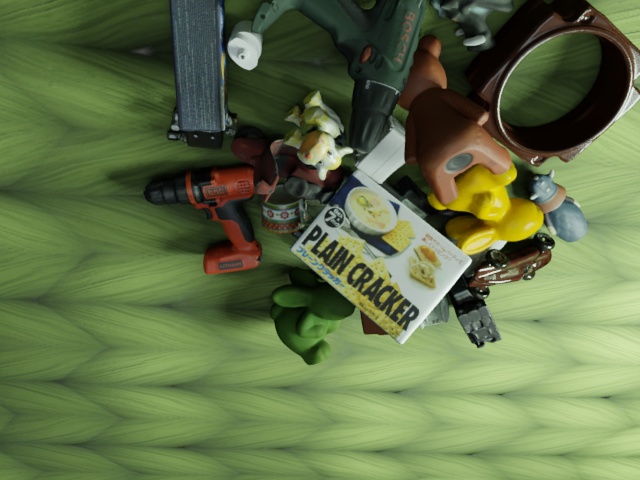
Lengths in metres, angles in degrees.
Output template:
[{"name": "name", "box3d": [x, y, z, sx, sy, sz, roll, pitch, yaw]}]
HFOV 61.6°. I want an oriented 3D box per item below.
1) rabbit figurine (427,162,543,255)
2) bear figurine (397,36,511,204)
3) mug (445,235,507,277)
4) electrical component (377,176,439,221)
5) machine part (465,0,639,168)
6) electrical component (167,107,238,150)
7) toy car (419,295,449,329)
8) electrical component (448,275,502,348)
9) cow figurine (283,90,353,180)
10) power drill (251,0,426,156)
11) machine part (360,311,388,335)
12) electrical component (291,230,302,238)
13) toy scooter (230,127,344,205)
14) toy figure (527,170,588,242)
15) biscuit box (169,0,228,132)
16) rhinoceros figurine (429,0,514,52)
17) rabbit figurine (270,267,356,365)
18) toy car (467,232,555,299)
[{"name": "rabbit figurine", "box3d": [0.263, -0.050, 0.828, 0.173, 0.122, 0.162, 32, 107, -17]}, {"name": "bear figurine", "box3d": [0.158, -0.168, 0.737, 0.120, 0.196, 0.131, -32, 145, 21]}, {"name": "mug", "box3d": [0.277, 0.006, 0.929, 0.107, 0.081, 0.109, -40, 144, 16]}, {"name": "electrical component", "box3d": [0.130, -0.063, 0.884, 0.119, 0.048, 0.075, 31, 121, -23]}, {"name": "machine part", "box3d": [0.324, -0.216, 0.750, 0.201, 0.087, 0.201, 30, 121, -21]}, {"name": "electrical component", "box3d": [-0.174, -0.169, 0.791, 0.102, 0.045, 0.078, 10, 125, -9]}, {"name": "toy car", "box3d": [0.190, 0.086, 0.997, 0.074, 0.056, 0.201, -16, 127, 10]}, {"name": "electrical component", "box3d": [0.274, 0.115, 0.986, 0.058, 0.115, 0.134, -27, 124, 12]}, {"name": "cow figurine", "box3d": [0.003, -0.135, 0.747, 0.068, 0.167, 0.098, -37, 120, 21]}, {"name": "power drill", "box3d": [0.021, -0.248, 0.672, 0.207, 0.086, 0.232, 25, 94, -4]}, {"name": "machine part", "box3d": [0.088, 0.073, 0.916, 0.056, 0.179, 0.179, -8, 128, 5]}, {"name": "electrical component", "box3d": [-0.002, -0.003, 0.942, 0.094, 0.021, 0.063, 33, 119, -24]}, {"name": "toy scooter", "box3d": [-0.046, -0.097, 0.796, 0.184, 0.135, 0.075, 18, 125, -17]}, {"name": "toy figure", "box3d": [0.388, -0.056, 0.894, 0.154, 0.064, 0.058, 42, 153, -24]}, {"name": "biscuit box", "box3d": [-0.154, -0.246, 0.695, 0.063, 0.059, 0.202, 1, 114, -3]}, {"name": "rhinoceros figurine", "box3d": [0.187, -0.327, 0.666, 0.112, 0.073, 0.190, -24, 125, 14]}, {"name": "rabbit figurine", "box3d": [-0.006, 0.120, 0.981, 0.159, 0.121, 0.170, 43, 133, -5]}, {"name": "toy car", "box3d": [0.333, 0.047, 0.923, 0.202, 0.053, 0.089, -14, 141, -36]}]
